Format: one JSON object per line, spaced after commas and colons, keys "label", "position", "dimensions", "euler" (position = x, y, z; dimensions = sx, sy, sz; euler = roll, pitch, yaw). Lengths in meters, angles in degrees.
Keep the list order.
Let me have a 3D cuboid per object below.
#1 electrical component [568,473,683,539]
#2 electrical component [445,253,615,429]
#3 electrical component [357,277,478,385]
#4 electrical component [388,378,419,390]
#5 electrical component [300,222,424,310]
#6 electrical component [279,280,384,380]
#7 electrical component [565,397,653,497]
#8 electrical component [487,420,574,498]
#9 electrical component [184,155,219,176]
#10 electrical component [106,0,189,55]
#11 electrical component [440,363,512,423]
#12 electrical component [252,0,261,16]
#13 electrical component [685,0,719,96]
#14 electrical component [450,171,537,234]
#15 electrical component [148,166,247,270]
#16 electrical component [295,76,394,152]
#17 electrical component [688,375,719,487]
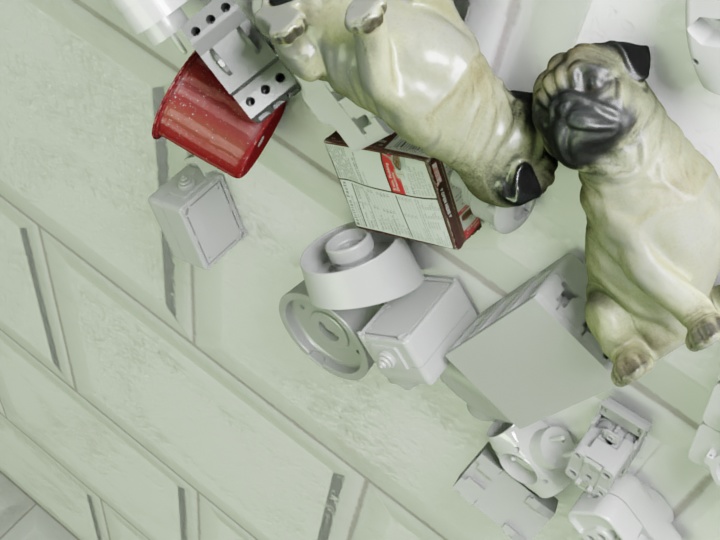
{"label": "electrical component", "position": [0.236, 0.225, 0.945], "dimensions": [0.095, 0.059, 0.054], "euler": [52, 149, -13]}
{"label": "electrical component", "position": [0.146, 0.057, 0.841], "dimensions": [0.089, 0.061, 0.150], "euler": [45, 150, -1]}
{"label": "electrical component", "position": [0.049, 0.058, 0.926], "dimensions": [0.062, 0.096, 0.061], "euler": [4, 134, 48]}
{"label": "electrical component", "position": [0.045, 0.081, 1.014], "dimensions": [0.043, 0.043, 0.062], "euler": [31, 146, 22]}
{"label": "electrical component", "position": [0.000, 0.000, 0.918], "dimensions": [0.099, 0.099, 0.064], "euler": [9, 129, 45]}
{"label": "electrical component", "position": [-0.017, 0.045, 1.028], "dimensions": [0.108, 0.060, 0.108], "euler": [31, 147, 23]}
{"label": "electrical component", "position": [0.203, 0.148, 0.885], "dimensions": [0.042, 0.064, 0.081], "euler": [30, 147, 21]}
{"label": "electrical component", "position": [0.165, 0.162, 0.968], "dimensions": [0.077, 0.044, 0.079], "euler": [49, 149, -8]}
{"label": "electrical component", "position": [-0.132, -0.124, 0.975], "dimensions": [0.081, 0.042, 0.063], "euler": [-4, 124, 52]}
{"label": "electrical component", "position": [-0.162, -0.204, 0.861], "dimensions": [0.073, 0.052, 0.138], "euler": [55, 176, -19]}
{"label": "electrical component", "position": [0.115, 0.109, 0.962], "dimensions": [0.077, 0.044, 0.079], "euler": [30, 147, 24]}
{"label": "electrical component", "position": [-0.049, -0.196, 0.780], "dimensions": [0.045, 0.045, 0.055], "euler": [51, 150, -11]}
{"label": "electrical component", "position": [0.211, -0.129, 0.548], "dimensions": [0.079, 0.043, 0.077], "euler": [18, 141, 37]}
{"label": "electrical component", "position": [0.094, -0.058, 0.781], "dimensions": [0.062, 0.048, 0.048], "euler": [32, 148, 34]}
{"label": "electrical component", "position": [-0.168, -0.059, 1.080], "dimensions": [0.061, 0.061, 0.096], "euler": [19, 142, 37]}
{"label": "electrical component", "position": [-0.006, -0.139, 0.794], "dimensions": [0.089, 0.050, 0.056], "euler": [52, 148, -13]}
{"label": "electrical component", "position": [0.285, 0.096, 0.721], "dimensions": [0.089, 0.061, 0.150], "euler": [29, 147, 24]}
